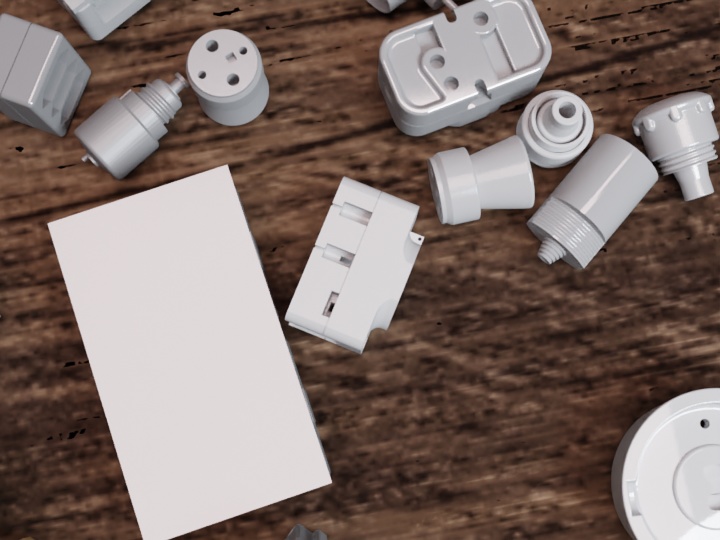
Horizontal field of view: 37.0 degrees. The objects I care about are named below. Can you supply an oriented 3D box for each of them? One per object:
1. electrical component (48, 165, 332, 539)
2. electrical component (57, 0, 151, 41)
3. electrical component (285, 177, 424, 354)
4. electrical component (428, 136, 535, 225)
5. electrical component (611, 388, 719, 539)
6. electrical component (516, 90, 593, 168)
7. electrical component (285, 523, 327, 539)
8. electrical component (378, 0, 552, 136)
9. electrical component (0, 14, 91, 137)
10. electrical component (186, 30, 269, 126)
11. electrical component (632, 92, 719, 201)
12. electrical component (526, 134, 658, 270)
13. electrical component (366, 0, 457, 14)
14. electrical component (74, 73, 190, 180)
[{"bbox_3d":[-0.095,0.049,0.620,0.105,0.060,0.186,-18,82,-3],"label":"electrical component"},{"bbox_3d":[-0.136,-0.225,0.658,0.150,0.061,0.089,-40,84,-5],"label":"electrical component"},{"bbox_3d":[0.000,0.000,0.632,0.056,0.050,0.089,22,83,3],"label":"electrical component"},{"bbox_3d":[0.072,-0.053,0.643,0.055,0.045,0.045,-12,82,-1],"label":"electrical component"},{"bbox_3d":[0.196,0.122,0.610,0.108,0.060,0.108,0,82,0],"label":"electrical component"},{"bbox_3d":[0.117,-0.086,0.639,0.043,0.062,0.043,0,82,0],"label":"electrical component"},{"bbox_3d":[-0.032,0.186,0.574,0.057,0.113,0.078,36,83,1],"label":"electrical component"},{"bbox_3d":[0.060,-0.121,0.645,0.095,0.059,0.053,-21,82,-3],"label":"electrical component"},{"bbox_3d":[-0.212,-0.121,0.641,0.077,0.065,0.047,20,82,4],"label":"electrical component"},{"bbox_3d":[-0.079,-0.115,0.646,0.045,0.055,0.045,0,82,0],"label":"electrical component"},{"bbox_3d":[0.195,-0.073,0.647,0.048,0.048,0.062,-18,90,-3],"label":"electrical component"},{"bbox_3d":[0.135,-0.037,0.641,0.043,0.043,0.081,40,84,5],"label":"electrical component"},{"bbox_3d":[0.043,-0.187,0.662,0.077,0.044,0.079,-44,84,-6],"label":"electrical component"},{"bbox_3d":[-0.136,-0.089,0.650,0.078,0.040,0.040,-43,84,-6],"label":"electrical component"}]
